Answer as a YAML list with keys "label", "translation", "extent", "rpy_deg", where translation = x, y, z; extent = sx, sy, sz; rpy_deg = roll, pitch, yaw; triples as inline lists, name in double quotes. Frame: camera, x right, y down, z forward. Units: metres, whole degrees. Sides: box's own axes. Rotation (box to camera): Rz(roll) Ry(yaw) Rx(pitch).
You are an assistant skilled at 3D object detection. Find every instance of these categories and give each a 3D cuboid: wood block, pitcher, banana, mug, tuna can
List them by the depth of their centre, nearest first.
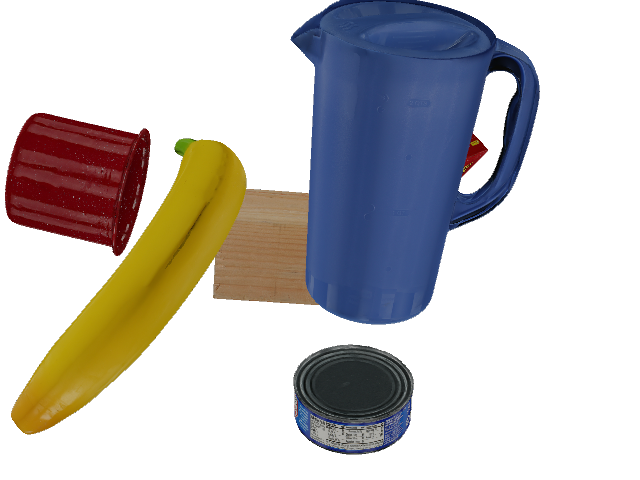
- label: "banana"
  translation: [-0.082, 0.012, 0.528]
  extent: [0.037, 0.197, 0.070]
  rpy_deg: [42, -41, -19]
- label: "tuna can"
  translation: [0.023, 0.113, 0.765]
  extent: [0.086, 0.034, 0.086]
  rpy_deg: [0, 31, 0]
- label: "mug"
  translation: [-0.171, -0.047, 0.769]
  extent: [0.081, 0.093, 0.117]
  rpy_deg: [13, 20, -1]
- label: "pitcher"
  translation: [0.062, -0.058, 0.837]
  extent: [0.144, 0.243, 0.149]
  rpy_deg: [-21, 40, -38]
- label: "wood block"
  translation: [0.000, 0.008, 1.062]
  extent: [0.206, 0.091, 0.090]
  rpy_deg: [4, 20, -4]

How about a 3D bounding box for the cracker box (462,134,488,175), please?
- label: "cracker box"
  translation: [0.073, -0.047, 1.249]
  extent: [0.163, 0.072, 0.214]
  rpy_deg: [-25, -18, -52]
